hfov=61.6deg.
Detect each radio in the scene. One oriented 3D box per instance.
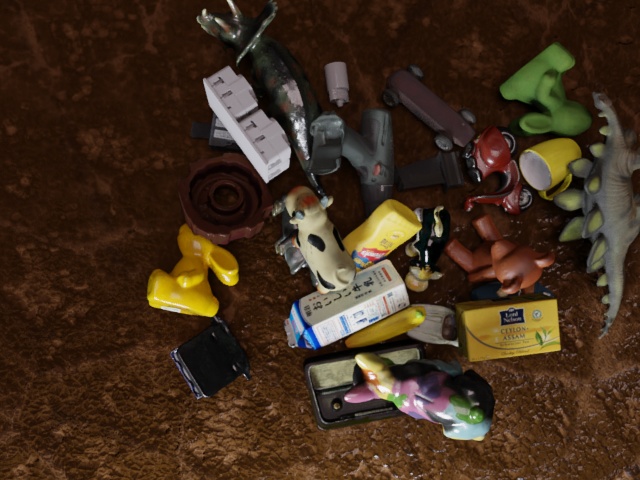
[{"bbox_3d":[0.089,0.272,1.017,0.230,0.073,0.131,-10,88,-2],"label":"radio"}]

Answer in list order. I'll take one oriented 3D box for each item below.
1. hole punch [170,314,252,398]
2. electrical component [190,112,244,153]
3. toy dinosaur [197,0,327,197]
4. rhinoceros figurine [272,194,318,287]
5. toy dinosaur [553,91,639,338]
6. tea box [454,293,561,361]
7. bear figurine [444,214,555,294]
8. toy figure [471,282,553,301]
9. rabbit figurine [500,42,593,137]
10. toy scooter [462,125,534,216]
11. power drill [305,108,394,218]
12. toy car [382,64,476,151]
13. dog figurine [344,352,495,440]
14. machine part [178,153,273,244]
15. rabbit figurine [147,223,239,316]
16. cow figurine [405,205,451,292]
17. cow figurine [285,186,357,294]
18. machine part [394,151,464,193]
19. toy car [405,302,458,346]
[{"bbox_3d":[-0.209,0.226,1.012,0.116,0.092,0.142,-30,86,-34],"label":"hole punch"},{"bbox_3d":[-0.192,-0.212,1.041,0.119,0.048,0.074,12,86,-3],"label":"electrical component"},{"bbox_3d":[-0.063,-0.264,0.976,0.131,0.192,0.404,-32,88,-1],"label":"toy dinosaur"},{"bbox_3d":[-0.031,-0.002,1.030,0.112,0.073,0.190,-12,86,-14],"label":"rhinoceros figurine"},{"bbox_3d":[0.552,-0.044,1.020,0.199,0.105,0.470,-19,102,-11],"label":"toy dinosaur"},{"bbox_3d":[0.339,0.157,0.977,0.170,0.068,0.098,-8,96,-1],"label":"tea box"},{"bbox_3d":[0.320,0.027,0.976,0.120,0.196,0.132,-39,89,0],"label":"bear figurine"},{"bbox_3d":[0.373,0.106,1.039,0.154,0.064,0.057,-7,94,-5],"label":"toy figure"},{"bbox_3d":[0.441,-0.264,1.030,0.159,0.121,0.170,-38,87,4],"label":"rabbit figurine"},{"bbox_3d":[0.328,-0.124,1.042,0.135,0.075,0.183,-21,92,-7],"label":"toy scooter"},{"bbox_3d":[0.069,-0.137,0.982,0.207,0.086,0.232,7,88,-45],"label":"power drill"},{"bbox_3d":[0.214,-0.257,1.055,0.202,0.053,0.089,41,76,4],"label":"toy car"},{"bbox_3d":[0.156,0.253,0.904,0.219,0.192,0.108,13,94,-19],"label":"dog figurine"},{"bbox_3d":[-0.177,-0.076,1.002,0.179,0.056,0.179,5,66,-11],"label":"machine part"},{"bbox_3d":[-0.232,0.049,0.999,0.162,0.121,0.173,7,69,-4],"label":"rabbit figurine"},{"bbox_3d":[0.208,0.018,1.021,0.068,0.098,0.167,10,87,-8],"label":"cow figurine"},{"bbox_3d":[-0.002,-0.003,0.934,0.085,0.127,0.195,-28,92,-16],"label":"cow figurine"},{"bbox_3d":[0.213,-0.129,1.058,0.139,0.039,0.084,-9,93,-4],"label":"machine part"},{"bbox_3d":[0.262,0.169,1.037,0.202,0.056,0.073,11,87,-1],"label":"toy car"}]
